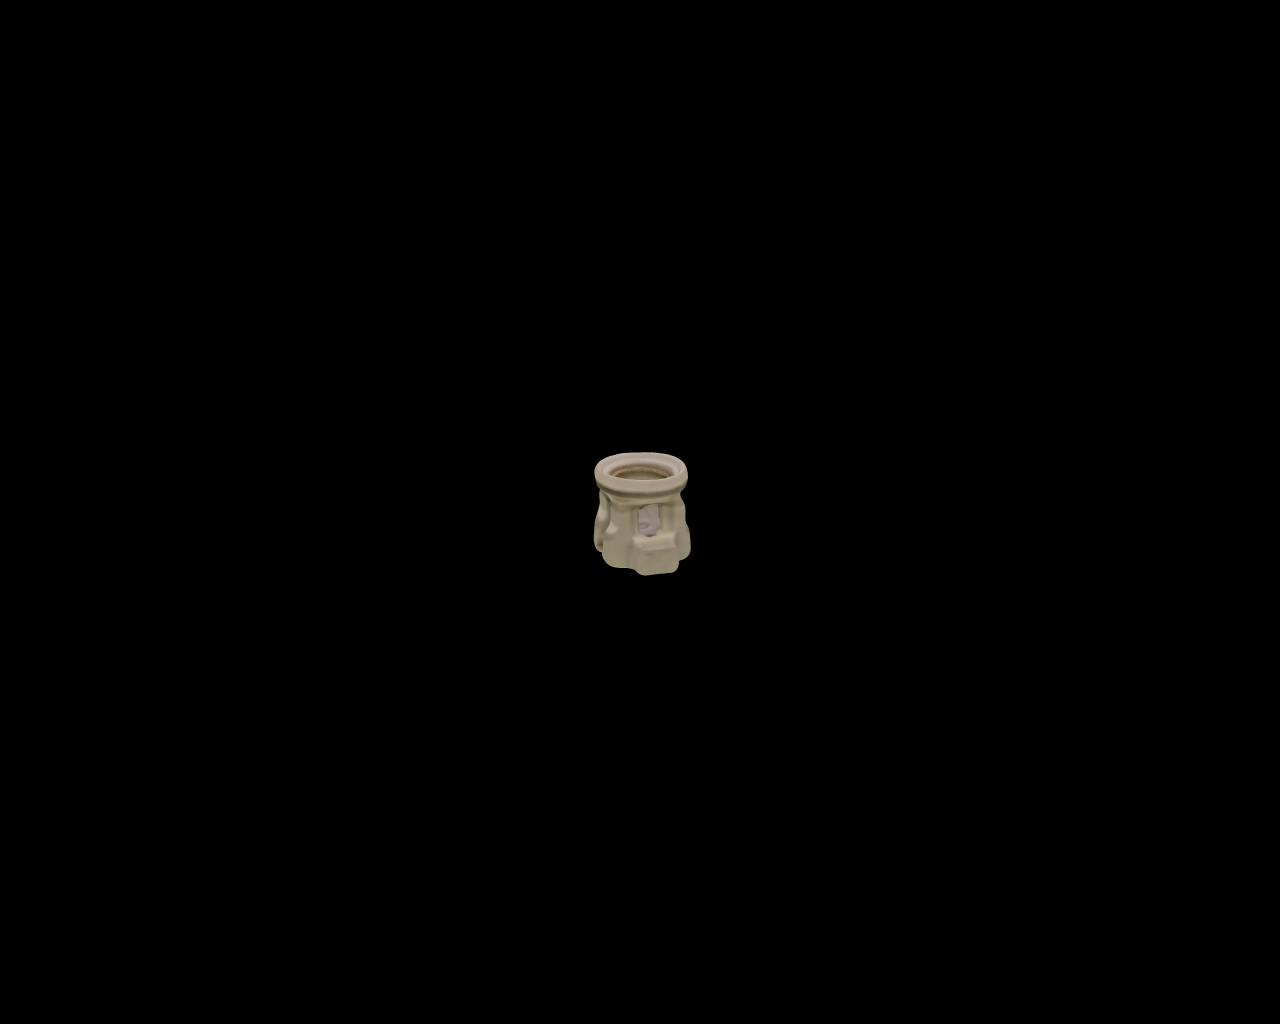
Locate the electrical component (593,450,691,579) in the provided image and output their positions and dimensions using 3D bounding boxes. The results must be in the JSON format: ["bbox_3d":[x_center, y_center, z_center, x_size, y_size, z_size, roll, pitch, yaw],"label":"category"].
[{"bbox_3d":[0.001,-0.003,0.650,0.058,0.056,0.078,-6,23,-14],"label":"electrical component"}]
